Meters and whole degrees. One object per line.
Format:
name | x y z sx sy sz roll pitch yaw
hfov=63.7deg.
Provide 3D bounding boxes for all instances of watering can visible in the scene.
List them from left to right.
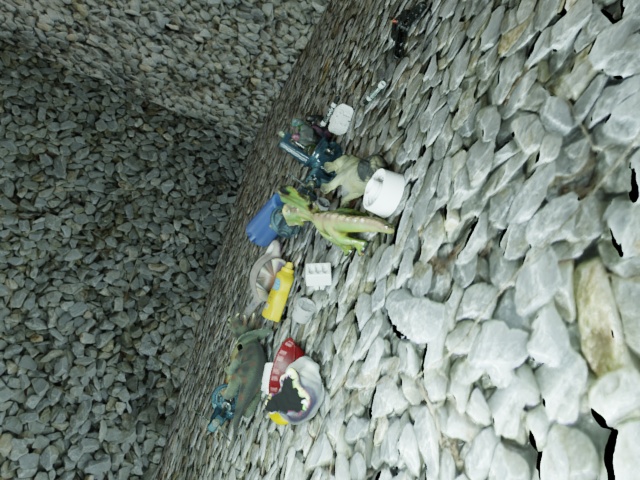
watering can | -0.203 0.167 1.817 0.349 0.103 0.225 -69 17 -3

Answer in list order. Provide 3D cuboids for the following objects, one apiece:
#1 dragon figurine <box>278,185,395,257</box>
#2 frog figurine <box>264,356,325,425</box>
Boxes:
dragon figurine | 0.004 -0.062 1.241 0.123 0.242 0.408 -68 14 -12
frog figurine | -0.037 0.336 1.168 0.159 0.123 0.137 0 -75 -69
